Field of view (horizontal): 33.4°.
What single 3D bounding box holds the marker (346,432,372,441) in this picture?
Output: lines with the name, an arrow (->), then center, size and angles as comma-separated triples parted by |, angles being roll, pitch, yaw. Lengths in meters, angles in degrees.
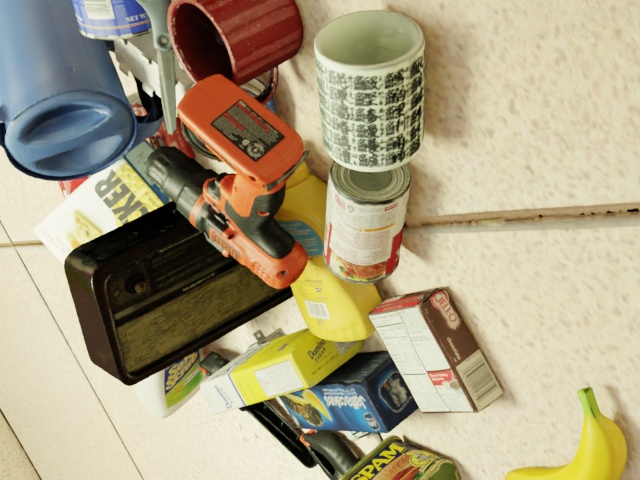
marker -> 0.058, 0.196, 1.144 | 0.020, 0.020, 0.121 | 54, 152, 5

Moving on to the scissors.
scissors -> -0.121, -0.191, 0.945 | 0.016, 0.096, 0.202 | -100, -6, -56

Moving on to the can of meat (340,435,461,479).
can of meat -> 0.080, 0.253, 1.081 | 0.084, 0.102, 0.057 | 11, 129, 51

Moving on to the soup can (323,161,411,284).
soup can -> 0.038, -0.021, 0.899 | 0.069, 0.068, 0.102 | 41, 148, 28

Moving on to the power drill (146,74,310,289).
power drill -> -0.081, -0.057, 0.916 | 0.184, 0.057, 0.188 | 38, 156, 14

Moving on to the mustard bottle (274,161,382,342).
mustard bottle -> -0.006, 0.001, 1.003 | 0.096, 0.058, 0.191 | 6, 124, 53

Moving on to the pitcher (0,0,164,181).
pitcher -> -0.271, -0.191, 1.114 | 0.149, 0.145, 0.243 | 44, -159, -57

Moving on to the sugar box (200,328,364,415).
sugar box -> -0.043, 0.131, 1.121 | 0.177, 0.093, 0.048 | -22, 98, 48

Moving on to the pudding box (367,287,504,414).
pudding box -> 0.101, 0.101, 0.956 | 0.113, 0.039, 0.090 | 62, 152, -6

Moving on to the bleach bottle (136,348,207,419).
bleach bottle -> -0.201, 0.145, 1.383 | 0.068, 0.102, 0.251 | 43, 159, 19

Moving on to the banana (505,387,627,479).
banana -> 0.208, 0.189, 0.884 | 0.198, 0.037, 0.070 | 109, 142, -55

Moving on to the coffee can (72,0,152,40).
coffee can -> -0.184, -0.265, 0.959 | 0.103, 0.102, 0.140 | 27, 138, 43

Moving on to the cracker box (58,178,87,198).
cracker box -> -0.231, -0.018, 1.328 | 0.214, 0.072, 0.164 | 4, 122, 57

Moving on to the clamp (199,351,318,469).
clamp -> -0.087, 0.203, 1.348 | 0.210, 0.036, 0.164 | 27, 157, 55

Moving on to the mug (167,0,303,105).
mug -> -0.065, -0.165, 0.901 | 0.093, 0.081, 0.117 | 21, 135, 48

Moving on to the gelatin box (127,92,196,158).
gelatin box -> -0.184, -0.123, 1.188 | 0.089, 0.030, 0.073 | 19, 134, 50

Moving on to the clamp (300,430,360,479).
clamp -> 0.040, 0.271, 1.228 | 0.172, 0.039, 0.120 | 42, 148, 26

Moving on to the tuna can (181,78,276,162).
tuna can -> -0.083, -0.114, 0.982 | 0.033, 0.086, 0.086 | -88, -4, -46
